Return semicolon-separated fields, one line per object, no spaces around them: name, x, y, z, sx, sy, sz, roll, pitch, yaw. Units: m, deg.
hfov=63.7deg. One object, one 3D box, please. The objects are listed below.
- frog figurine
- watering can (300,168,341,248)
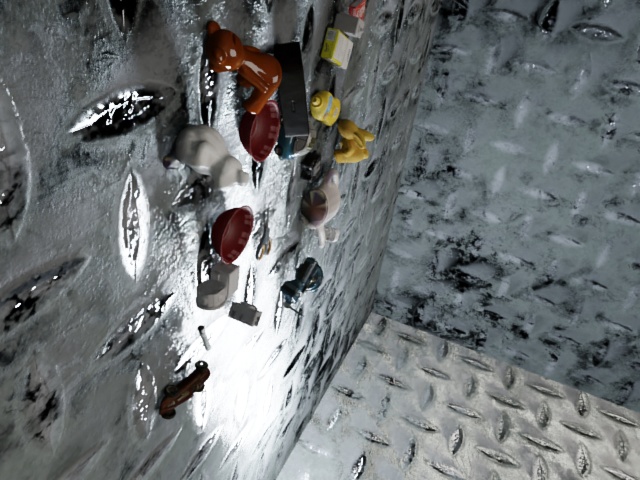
frog figurine;-0.218;-0.170;1.059;0.137;0.160;0.123;18;89;-73
watering can;0.006;-0.098;1.952;0.227;0.104;0.342;-35;139;-62
